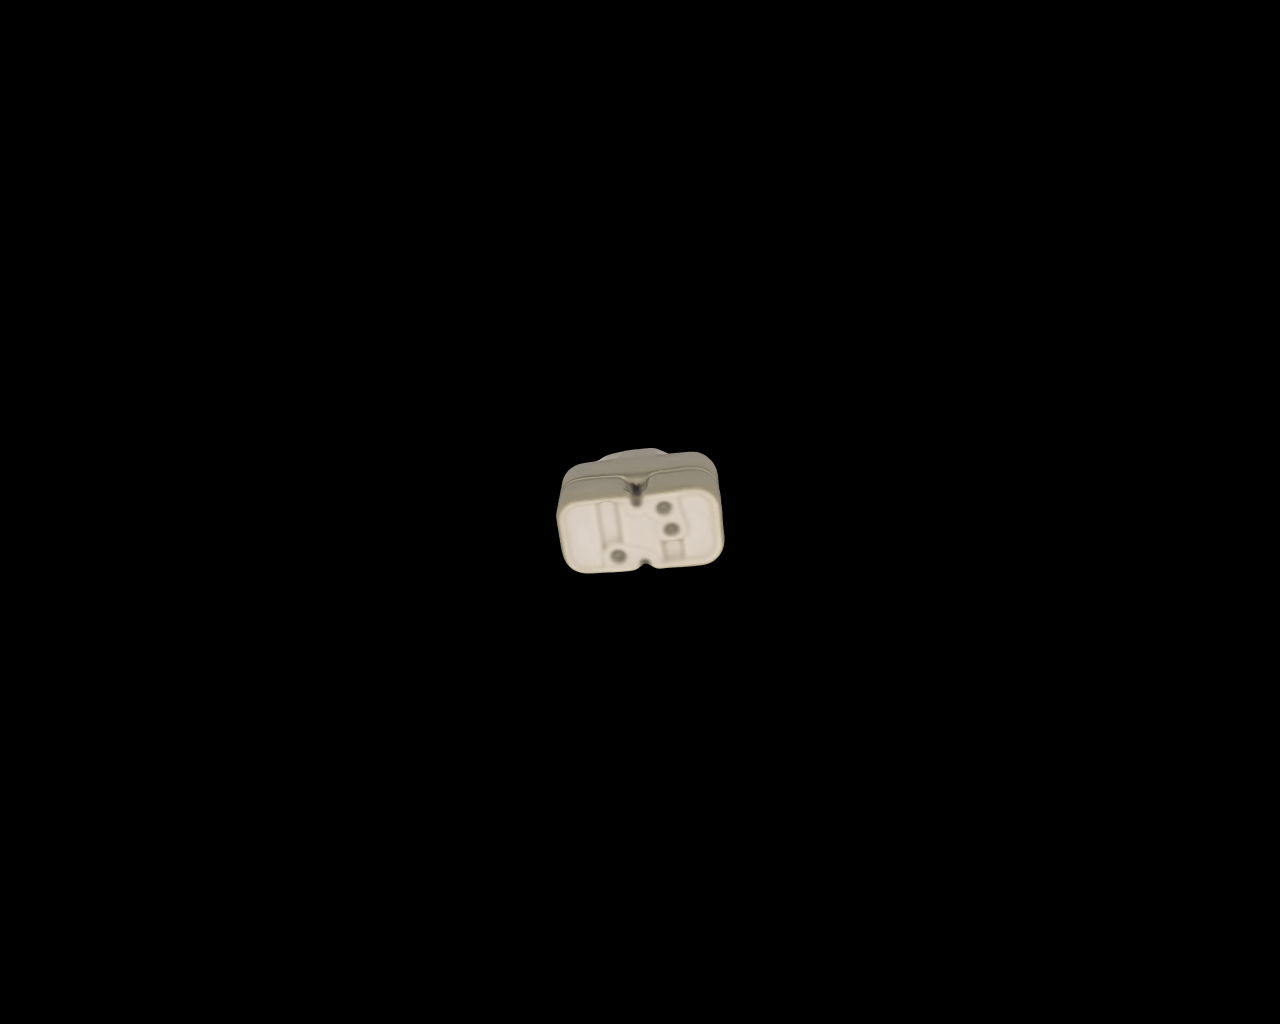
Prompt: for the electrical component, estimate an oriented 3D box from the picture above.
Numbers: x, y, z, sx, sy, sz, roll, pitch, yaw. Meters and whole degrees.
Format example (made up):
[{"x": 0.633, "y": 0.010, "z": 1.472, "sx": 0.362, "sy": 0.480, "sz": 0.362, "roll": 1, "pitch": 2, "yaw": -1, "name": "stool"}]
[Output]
[{"x": 0.001, "y": -0.003, "z": 0.650, "sx": 0.095, "sy": 0.053, "sz": 0.059, "roll": -5, "pitch": 31, "yaw": 3, "name": "electrical component"}]
